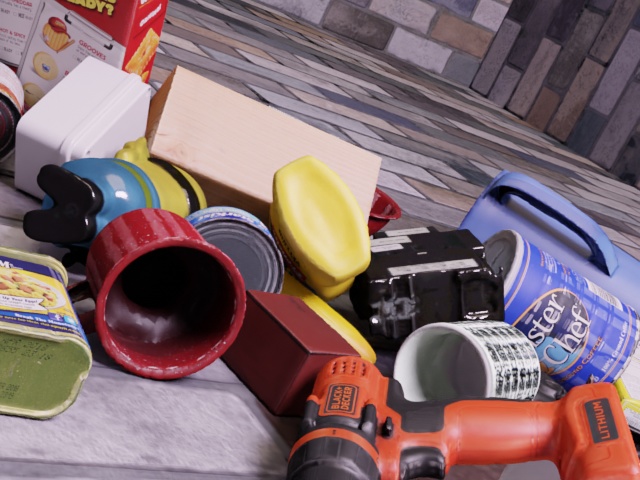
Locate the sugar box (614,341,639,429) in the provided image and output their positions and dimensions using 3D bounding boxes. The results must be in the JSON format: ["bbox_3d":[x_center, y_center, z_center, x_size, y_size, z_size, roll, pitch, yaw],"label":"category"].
[{"bbox_3d":[0.293,0.140,1.002,0.093,0.048,0.176,27,17,-9],"label":"sugar box"}]

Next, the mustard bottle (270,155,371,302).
[{"bbox_3d":[-0.006,0.001,0.864,0.096,0.058,0.192,59,-10,8],"label":"mustard bottle"}]

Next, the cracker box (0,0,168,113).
[{"bbox_3d":[-0.227,-0.183,0.930,0.164,0.214,0.072,28,38,7],"label":"cracker box"}]

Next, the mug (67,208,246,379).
[{"bbox_3d":[-0.113,0.032,0.673,0.117,0.093,0.082,-18,25,-14],"label":"mug"}]

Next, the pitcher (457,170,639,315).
[{"bbox_3d":[0.265,0.033,1.162,0.243,0.145,0.149,33,14,15],"label":"pitcher"}]

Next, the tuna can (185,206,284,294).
[{"bbox_3d":[-0.070,0.020,0.760,0.086,0.086,0.034,21,14,-17],"label":"tuna can"}]

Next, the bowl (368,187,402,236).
[{"bbox_3d":[0.003,-0.040,1.132,0.162,0.055,0.162,24,15,-7],"label":"bowl"}]

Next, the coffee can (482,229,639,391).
[{"bbox_3d":[0.200,0.069,0.962,0.140,0.103,0.103,31,14,-14],"label":"coffee can"}]

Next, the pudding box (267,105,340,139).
[{"bbox_3d":[-0.027,-0.099,1.103,0.090,0.039,0.113,24,13,-3],"label":"pudding box"}]

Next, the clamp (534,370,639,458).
[{"bbox_3d":[0.195,0.138,0.883,0.120,0.039,0.172,17,17,-42],"label":"clamp"}]

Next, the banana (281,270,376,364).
[{"bbox_3d":[-0.034,0.038,0.848,0.069,0.037,0.198,14,19,-47],"label":"banana"}]

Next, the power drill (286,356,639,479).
[{"bbox_3d":[0.076,0.124,0.591,0.187,0.057,0.184,4,24,6],"label":"power drill"}]

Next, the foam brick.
[{"bbox_3d":[-0.021,0.076,0.717,0.052,0.051,0.078,12,21,-45],"label":"foam brick"}]

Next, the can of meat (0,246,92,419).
[{"bbox_3d":[-0.177,0.045,0.562,0.101,0.057,0.084,15,20,-33],"label":"can of meat"}]

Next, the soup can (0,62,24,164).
[{"bbox_3d":[-0.279,-0.107,0.879,0.068,0.068,0.102,20,15,-21],"label":"soup can"}]

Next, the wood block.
[{"bbox_3d":[-0.060,-0.062,0.965,0.205,0.090,0.090,22,-24,-19],"label":"wood block"}]

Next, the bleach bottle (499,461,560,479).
[{"bbox_3d":[0.230,0.190,0.729,0.250,0.068,0.103,14,19,-45],"label":"bleach bottle"}]
